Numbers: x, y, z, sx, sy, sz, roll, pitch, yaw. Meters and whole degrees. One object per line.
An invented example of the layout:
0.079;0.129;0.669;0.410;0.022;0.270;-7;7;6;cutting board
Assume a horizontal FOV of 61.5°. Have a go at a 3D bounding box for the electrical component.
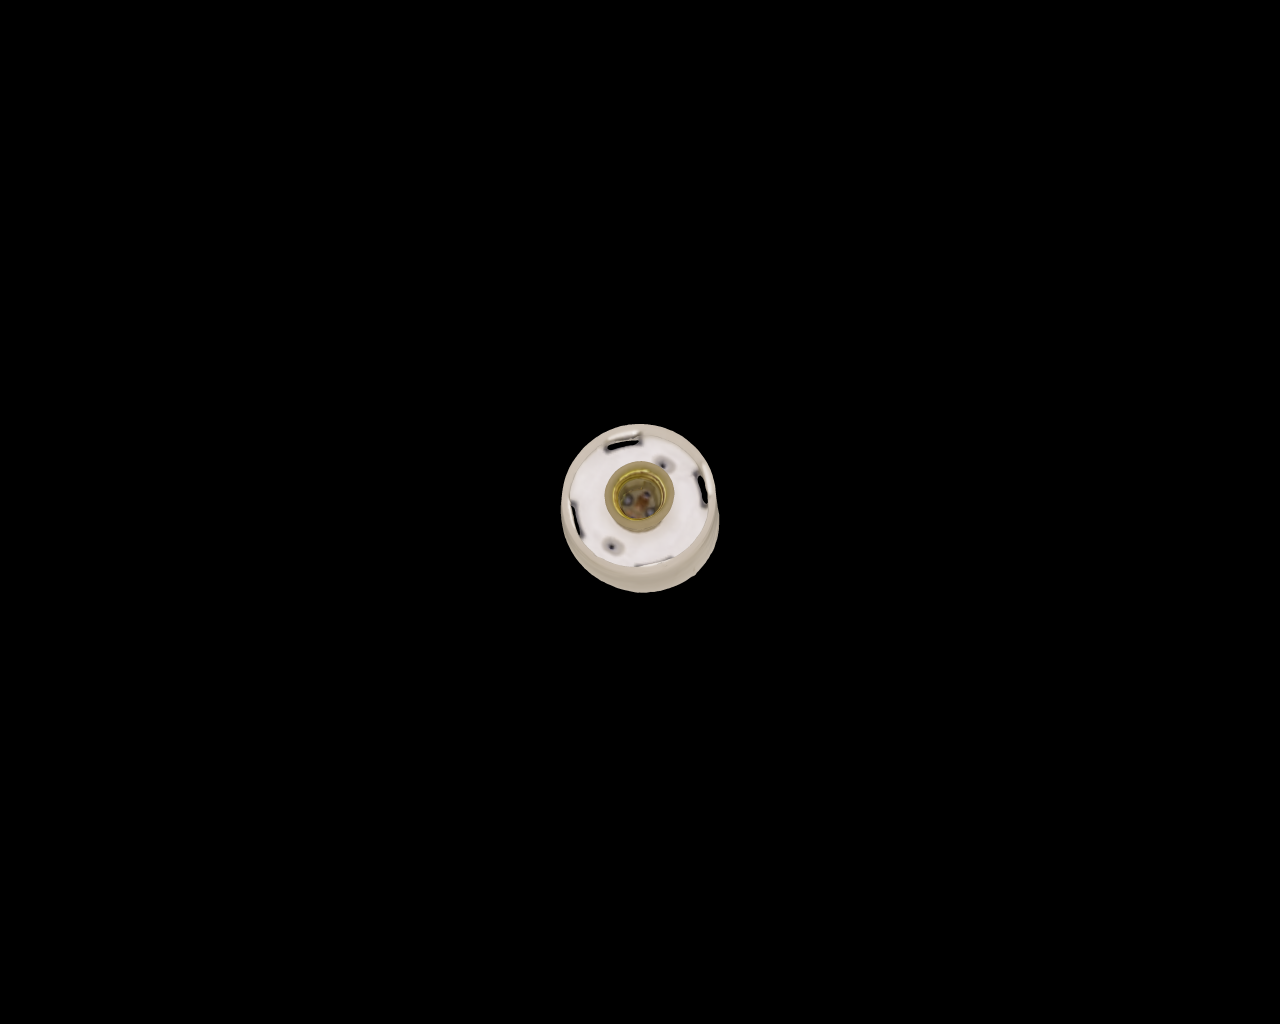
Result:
0.001;-0.003;0.650;0.099;0.099;0.064;0;-15;0;electrical component
